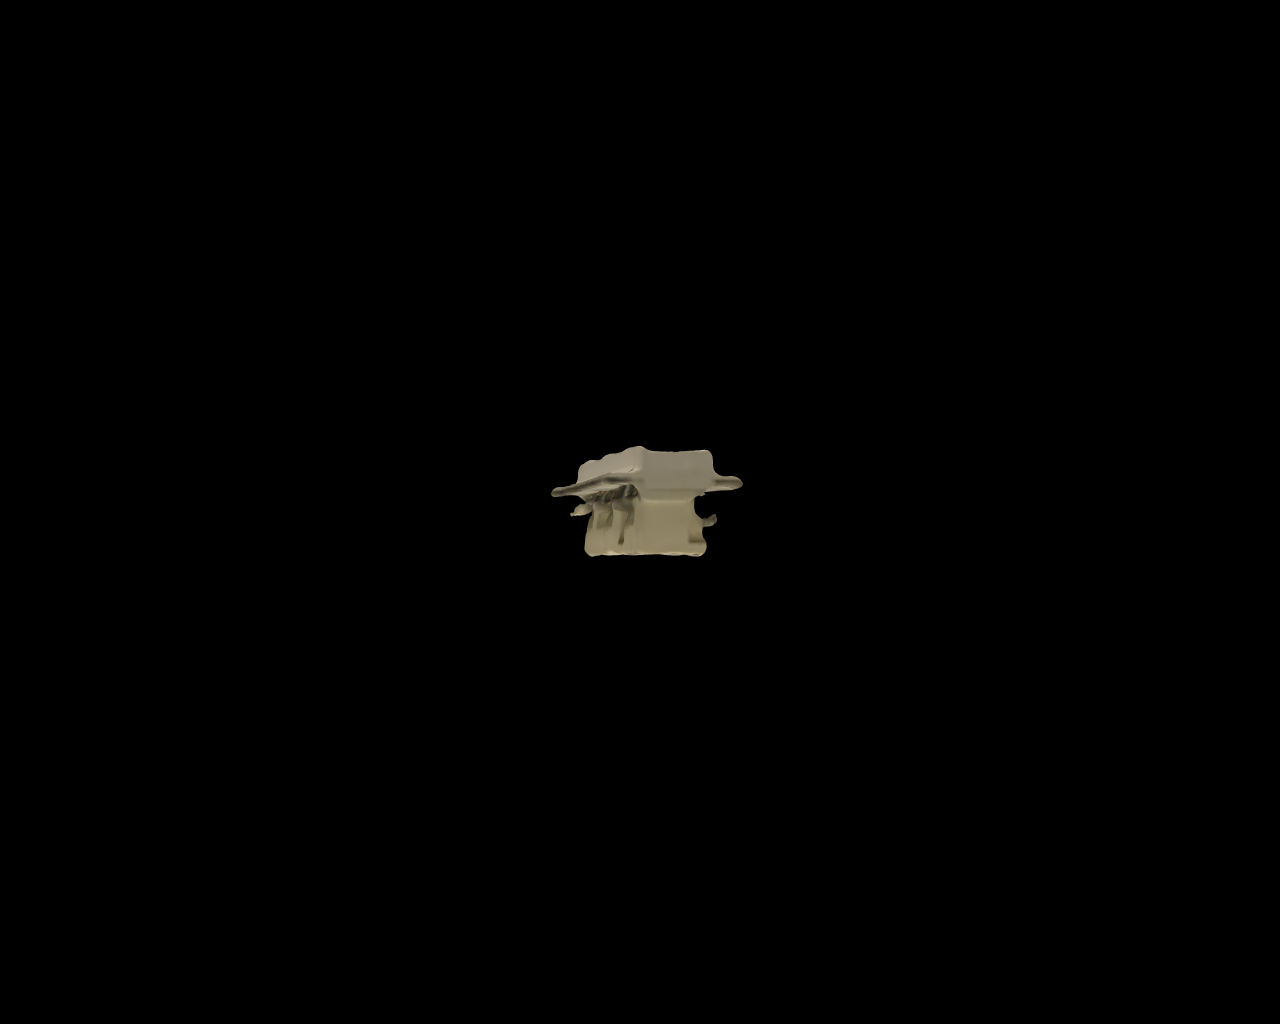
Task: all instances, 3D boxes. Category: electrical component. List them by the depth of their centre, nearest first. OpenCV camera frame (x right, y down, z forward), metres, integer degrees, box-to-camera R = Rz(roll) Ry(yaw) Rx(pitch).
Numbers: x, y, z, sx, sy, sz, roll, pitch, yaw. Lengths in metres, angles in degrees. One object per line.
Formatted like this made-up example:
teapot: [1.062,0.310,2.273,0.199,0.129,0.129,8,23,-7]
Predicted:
electrical component: [0.001,-0.003,0.650,0.079,0.063,0.121,1,-2,-19]
